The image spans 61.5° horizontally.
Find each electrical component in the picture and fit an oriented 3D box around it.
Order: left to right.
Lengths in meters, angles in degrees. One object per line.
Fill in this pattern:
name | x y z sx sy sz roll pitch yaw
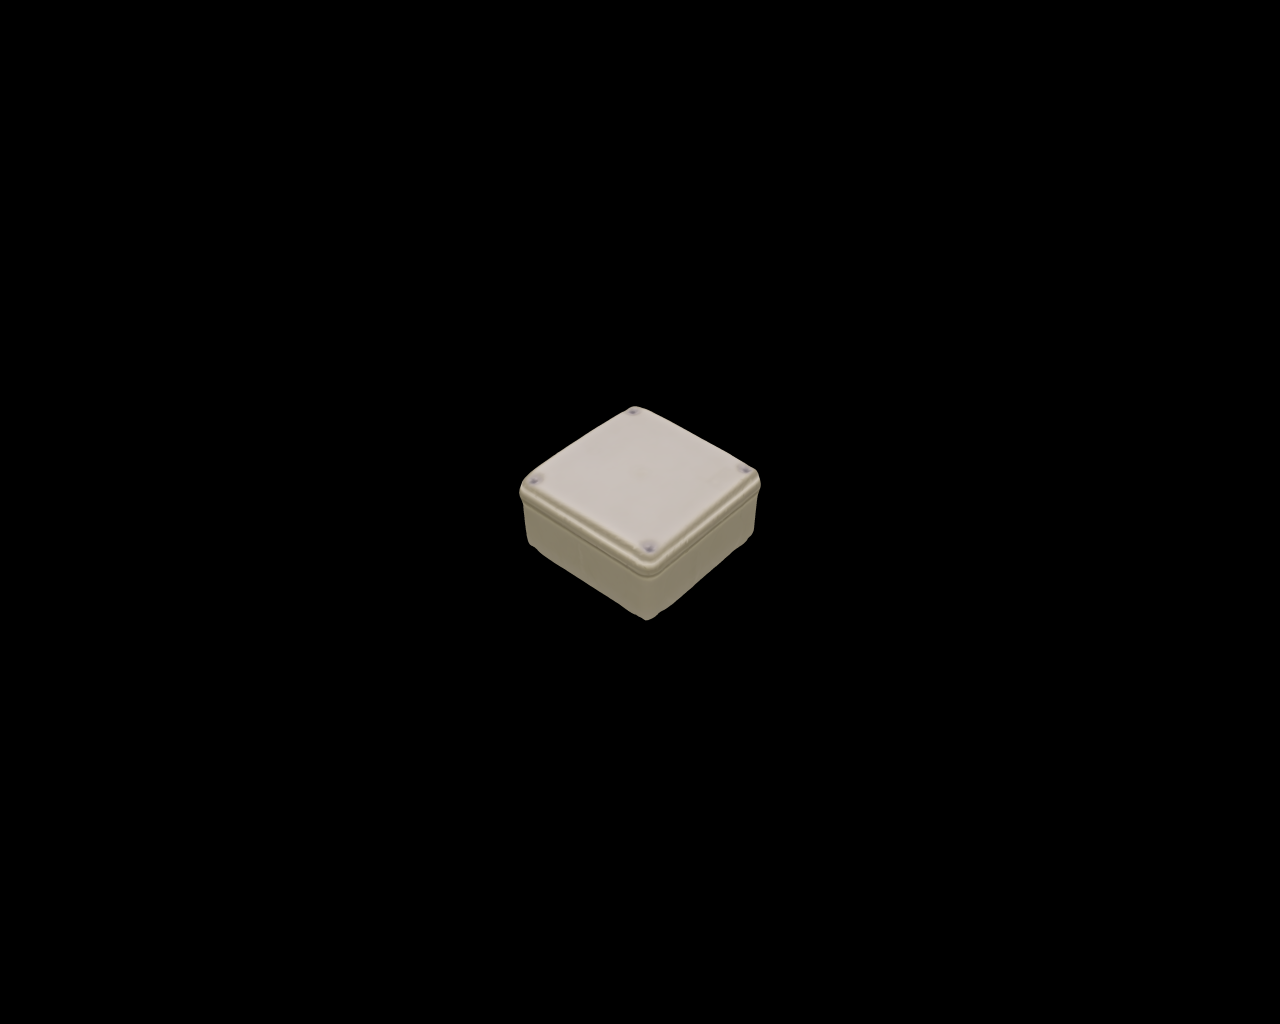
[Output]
electrical component | 0.001 -0.003 0.650 0.109 0.056 0.109 31 51 30
